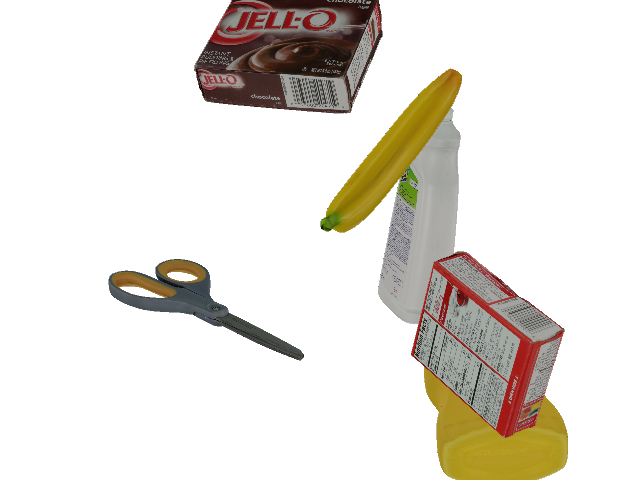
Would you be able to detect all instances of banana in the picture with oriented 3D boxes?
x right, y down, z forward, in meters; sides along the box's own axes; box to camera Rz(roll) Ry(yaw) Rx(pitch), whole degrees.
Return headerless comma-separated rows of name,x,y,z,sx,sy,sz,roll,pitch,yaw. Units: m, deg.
banana,0.065,-0.074,0.984,0.037,0.197,0.070,40,-13,-6

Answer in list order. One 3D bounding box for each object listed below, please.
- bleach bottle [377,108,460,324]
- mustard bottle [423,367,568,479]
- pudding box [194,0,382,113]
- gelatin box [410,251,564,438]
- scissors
bleach bottle,0.123,-0.037,1.234,0.068,0.251,0.103,-1,22,-22
mustard bottle,0.134,0.118,0.870,0.096,0.058,0.191,-6,26,2
pudding box,-0.021,-0.135,0.756,0.114,0.090,0.039,8,-39,16
gelatin box,0.097,0.060,0.633,0.030,0.073,0.089,-16,40,-32
scissors,-0.085,0.053,0.901,0.202,0.016,0.096,14,26,22
